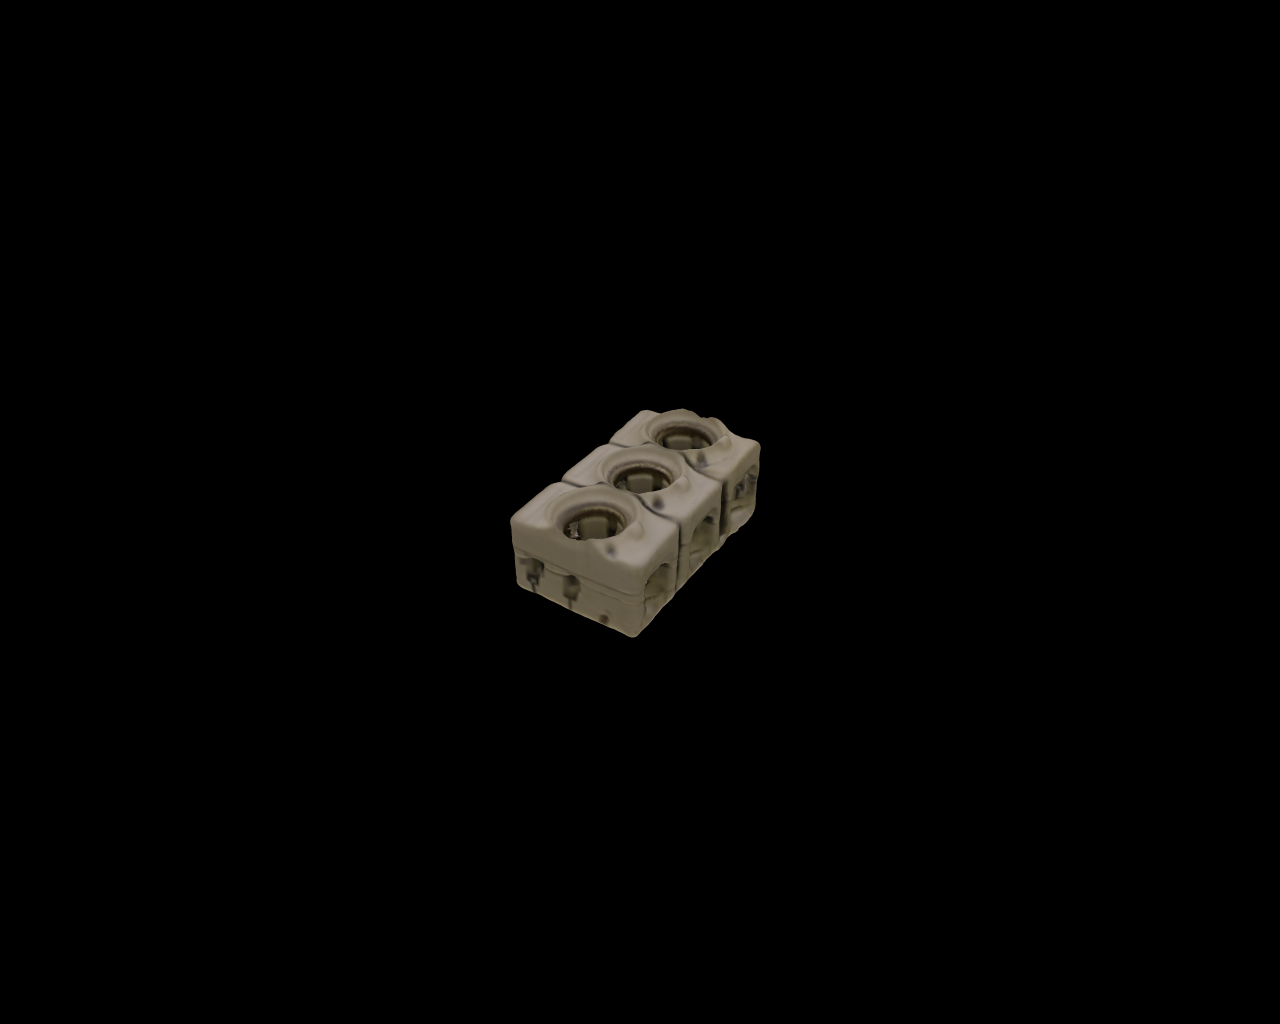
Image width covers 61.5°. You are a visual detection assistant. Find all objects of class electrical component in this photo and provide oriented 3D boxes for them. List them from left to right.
[{"bbox_3d":[0.001,-0.003,0.650,0.089,0.061,0.150,20,41,25],"label":"electrical component"}]
